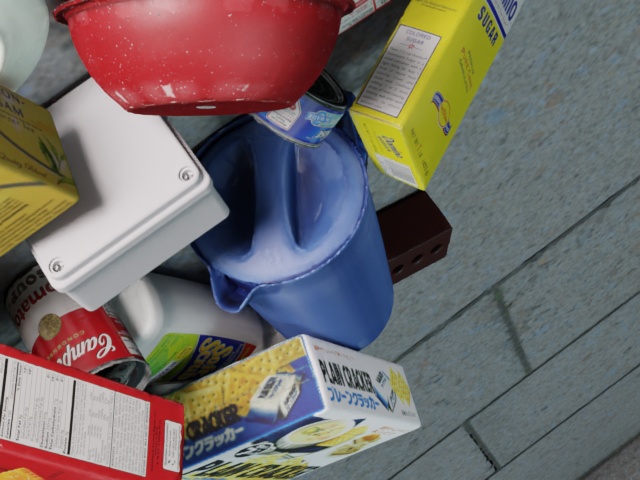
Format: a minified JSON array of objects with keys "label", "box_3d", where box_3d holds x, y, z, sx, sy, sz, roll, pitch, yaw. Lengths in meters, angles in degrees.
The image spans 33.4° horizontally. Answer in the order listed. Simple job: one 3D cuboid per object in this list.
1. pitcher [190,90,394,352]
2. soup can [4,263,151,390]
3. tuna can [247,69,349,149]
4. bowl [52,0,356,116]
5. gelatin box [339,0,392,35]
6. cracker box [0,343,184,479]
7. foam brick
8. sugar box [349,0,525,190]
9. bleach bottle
[{"label":"pitcher","box_3d":[-0.005,0.001,0.833,0.149,0.145,0.242,-24,156,2]},{"label":"soup can","box_3d":[-0.172,0.069,0.754,0.068,0.102,0.068,-28,151,-17]},{"label":"tuna can","box_3d":[-0.024,-0.099,0.686,0.034,0.086,0.086,-51,149,21]},{"label":"bowl","box_3d":[-0.060,-0.098,0.576,0.162,0.055,0.162,-2,-177,0]},{"label":"gelatin box","box_3d":[0.023,-0.180,0.676,0.073,0.030,0.089,-35,152,-7]},{"label":"cracker box","box_3d":[-0.215,0.127,0.652,0.164,0.072,0.213,-25,144,34]},{"label":"foam brick","box_3d":[0.076,0.000,0.987,0.078,0.051,0.053,-27,151,-18]},{"label":"sugar box","box_3d":[0.087,-0.132,0.730,0.176,0.048,0.093,-59,155,-13]},{"label":"bleach bottle","box_3d":[-0.097,0.077,0.898,0.103,0.068,0.250,-44,154,21]}]
